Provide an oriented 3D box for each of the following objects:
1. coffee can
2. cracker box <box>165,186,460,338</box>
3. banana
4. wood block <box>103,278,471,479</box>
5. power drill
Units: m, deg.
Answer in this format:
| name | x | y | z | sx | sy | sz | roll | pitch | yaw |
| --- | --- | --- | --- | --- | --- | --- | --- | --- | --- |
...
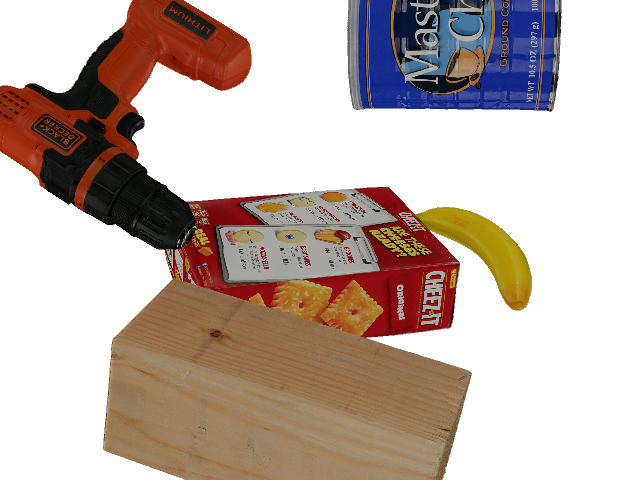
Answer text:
| name | x | y | z | sx | sy | sz | roll | pitch | yaw |
| --- | --- | --- | --- | --- | --- | --- | --- | --- | --- |
| coffee can | 0.094 | -0.143 | 0.752 | 0.140 | 0.103 | 0.102 | 2 | 0 | 8 |
| cracker box | -0.014 | 0.022 | 0.904 | 0.213 | 0.072 | 0.164 | -5 | 27 | -17 |
| banana | 0.164 | 0.010 | 1.093 | 0.069 | 0.037 | 0.198 | -35 | 39 | -14 |
| wood block | -0.021 | 0.107 | 0.671 | 0.206 | 0.090 | 0.090 | 17 | 29 | 13 |
| power drill | -0.132 | -0.096 | 0.799 | 0.184 | 0.187 | 0.057 | 33 | -33 | 8 |
